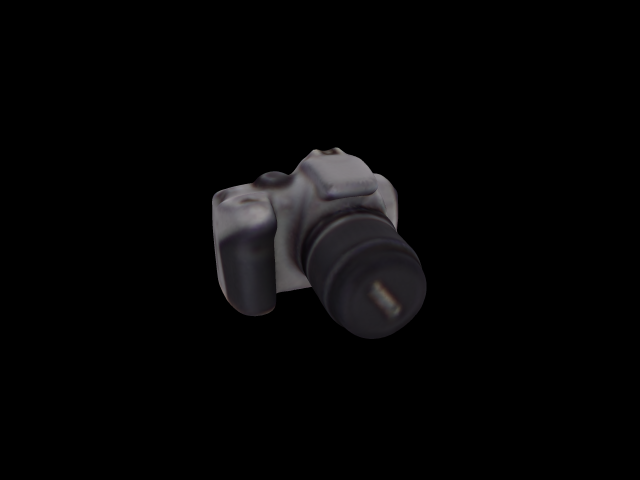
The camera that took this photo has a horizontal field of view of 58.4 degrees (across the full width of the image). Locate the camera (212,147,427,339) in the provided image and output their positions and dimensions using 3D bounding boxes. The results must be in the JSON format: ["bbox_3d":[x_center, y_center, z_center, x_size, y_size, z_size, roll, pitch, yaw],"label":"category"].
[{"bbox_3d":[0.004,0.001,0.400,0.143,0.101,0.136,-9,30,-16],"label":"camera"}]
